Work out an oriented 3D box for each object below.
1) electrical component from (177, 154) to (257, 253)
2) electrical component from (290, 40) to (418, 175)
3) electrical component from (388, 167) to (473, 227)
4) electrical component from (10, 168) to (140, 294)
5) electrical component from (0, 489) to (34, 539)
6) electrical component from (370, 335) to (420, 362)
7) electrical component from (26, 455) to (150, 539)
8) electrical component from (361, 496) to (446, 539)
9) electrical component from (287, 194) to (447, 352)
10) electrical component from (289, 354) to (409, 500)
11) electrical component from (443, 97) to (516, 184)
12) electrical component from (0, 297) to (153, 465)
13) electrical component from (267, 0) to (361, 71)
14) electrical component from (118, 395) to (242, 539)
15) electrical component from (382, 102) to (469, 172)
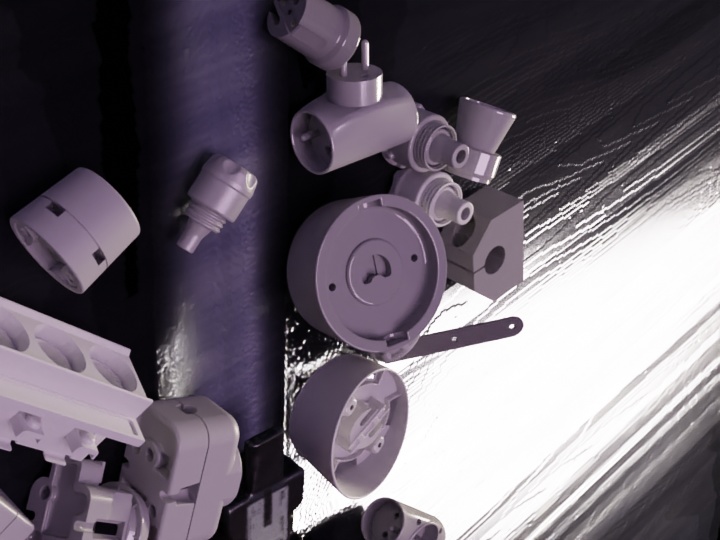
[{"bbox_3d":[-0.092,-0.039,0.662,0.061,0.035,0.035,-58,140,-1],"label":"electrical component"},{"bbox_3d":[-0.004,-0.111,0.705,0.077,0.044,0.079,-25,128,-36],"label":"electrical component"},{"bbox_3d":[0.054,-0.051,0.787,0.043,0.062,0.043,-24,128,-36],"label":"electrical component"},{"bbox_3d":[-0.155,-0.023,0.590,0.047,0.055,0.055,-46,138,-23],"label":"electrical component"},{"bbox_3d":[-0.229,0.170,0.625,0.083,0.047,0.075,-48,138,-16],"label":"electrical component"},{"bbox_3d":[0.013,0.036,0.810,0.062,0.048,0.048,44,77,-30],"label":"electrical component"},{"bbox_3d":[-0.170,0.159,0.671,0.057,0.058,0.078,28,68,-54],"label":"electrical component"},{"bbox_3d":[0.030,0.244,0.943,0.079,0.044,0.077,-58,140,-3],"label":"electrical component"},{"bbox_3d":[0.000,0.000,0.753,0.108,0.060,0.108,-4,97,-33],"label":"electrical component"},{"bbox_3d":[-0.004,0.116,0.819,0.099,0.064,0.099,-24,127,-36],"label":"electrical component"},{"bbox_3d":[0.088,-0.097,0.810,0.045,0.045,0.055,4,109,-48],"label":"electrical component"},{"bbox_3d":[-0.185,0.062,0.596,0.063,0.078,0.121,-43,142,12],"label":"electrical component"},{"bbox_3d":[-0.029,-0.149,0.662,0.046,0.040,0.040,21,96,-45],"label":"electrical component"},{"bbox_3d":[-0.119,0.134,0.716,0.059,0.054,0.095,-2,113,-46],"label":"electrical component"},{"bbox_3d":[0.049,-0.089,0.759,0.048,0.062,0.048,-24,128,-36],"label":"electrical component"}]
